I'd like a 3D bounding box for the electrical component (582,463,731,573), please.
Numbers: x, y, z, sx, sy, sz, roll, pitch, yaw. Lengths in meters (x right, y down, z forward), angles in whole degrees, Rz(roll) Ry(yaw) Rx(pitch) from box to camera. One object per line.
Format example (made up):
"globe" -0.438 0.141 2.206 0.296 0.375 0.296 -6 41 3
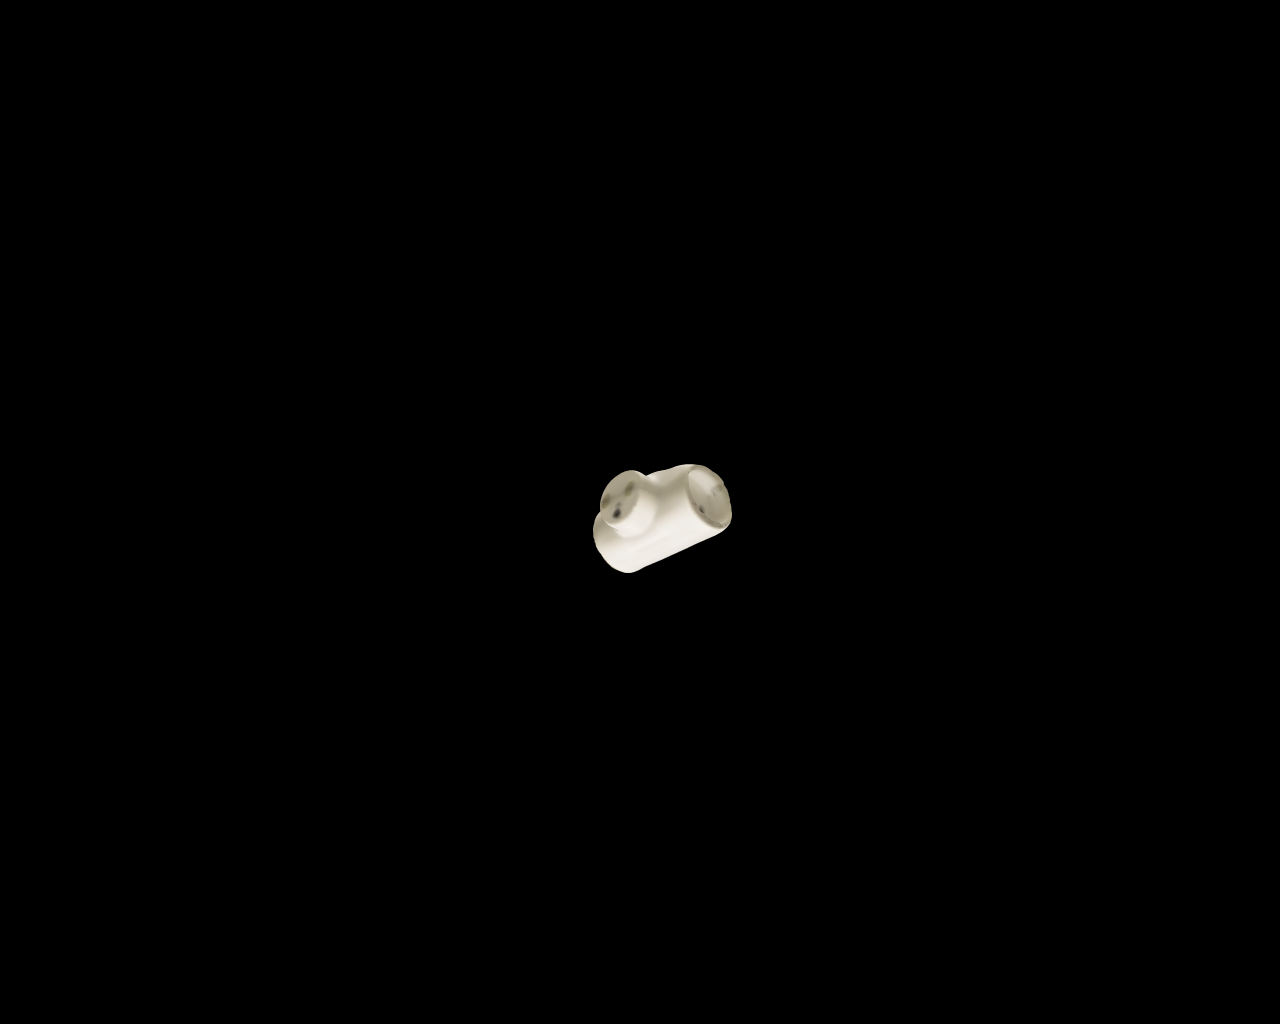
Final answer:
"electrical component" 0.001 -0.003 0.650 0.077 0.043 0.079 -27 -42 36
